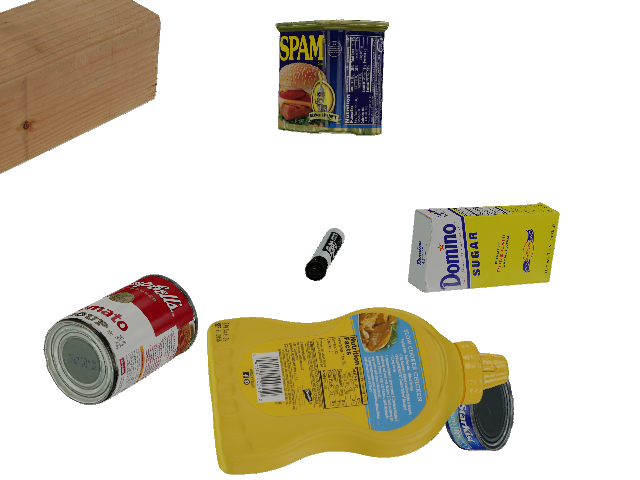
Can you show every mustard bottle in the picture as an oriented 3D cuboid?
[{"bbox_3d":[0.026,0.091,0.682,0.191,0.096,0.058,-5,-31,-7],"label":"mustard bottle"}]

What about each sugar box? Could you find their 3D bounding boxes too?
[{"bbox_3d":[0.193,0.008,1.262,0.176,0.093,0.048,-5,20,-25],"label":"sugar box"}]

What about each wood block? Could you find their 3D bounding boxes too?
[{"bbox_3d":[-0.242,-0.141,0.914,0.090,0.091,0.205,31,42,23],"label":"wood block"}]

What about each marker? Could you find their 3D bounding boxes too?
[{"bbox_3d":[0.004,0.012,0.982,0.020,0.020,0.121,0,15,10],"label":"marker"}]

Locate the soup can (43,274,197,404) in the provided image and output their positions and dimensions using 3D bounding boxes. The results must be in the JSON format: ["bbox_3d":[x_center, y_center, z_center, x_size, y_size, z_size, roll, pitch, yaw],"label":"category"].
[{"bbox_3d":[-0.148,0.073,0.798,0.069,0.068,0.102,0,16,30],"label":"soup can"}]

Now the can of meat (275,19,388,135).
[{"bbox_3d":[0.007,-0.125,0.821,0.057,0.084,0.102,-4,10,-30],"label":"can of meat"}]

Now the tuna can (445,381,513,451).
[{"bbox_3d":[0.151,0.159,1.025,0.034,0.086,0.085,-8,-5,36],"label":"tuna can"}]
